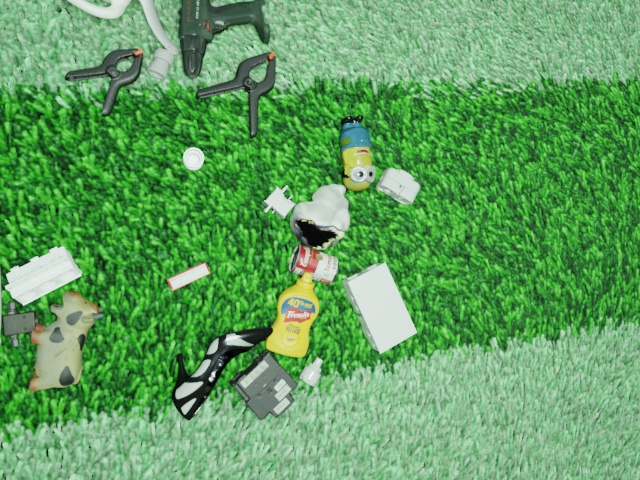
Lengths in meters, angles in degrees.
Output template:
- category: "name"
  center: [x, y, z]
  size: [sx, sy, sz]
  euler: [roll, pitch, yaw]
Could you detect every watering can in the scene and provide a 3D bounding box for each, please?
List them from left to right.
- category: "watering can"
  center: [-0.430, -0.574, 1.128]
  size: [0.345, 0.226, 0.104]
  euler: [28, -10, -21]

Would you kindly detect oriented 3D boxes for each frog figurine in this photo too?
- category: "frog figurine"
  center: [0.004, -0.061, 1.218]
  size: [0.137, 0.119, 0.163]
  euler: [5, 44, 6]
